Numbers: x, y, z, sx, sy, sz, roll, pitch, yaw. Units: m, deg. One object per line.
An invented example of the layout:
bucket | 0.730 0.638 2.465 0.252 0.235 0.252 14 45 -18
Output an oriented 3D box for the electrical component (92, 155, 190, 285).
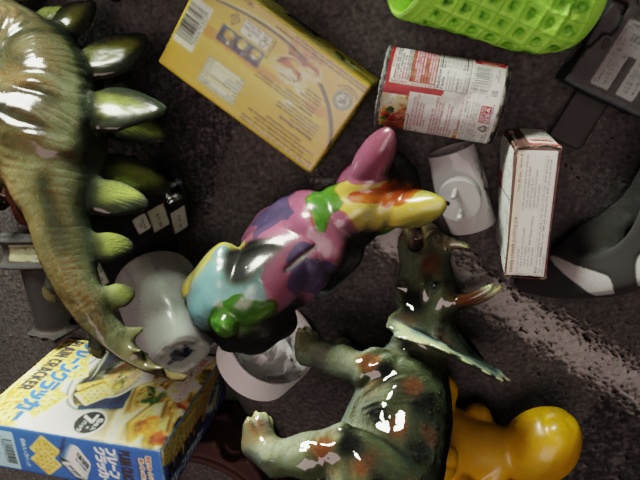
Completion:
electrical component | -0.194 -0.015 0.532 0.058 0.134 0.114 46 153 19

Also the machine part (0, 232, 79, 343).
machine part | -0.336 0.055 0.647 0.084 0.039 0.138 -5 108 6

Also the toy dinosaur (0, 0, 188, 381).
toy dinosaur | -0.230 -0.094 0.450 0.199 0.105 0.471 -13 71 -17

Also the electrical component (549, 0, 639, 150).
electrical component | 0.235 -0.131 0.440 0.075 0.048 0.119 30 112 1

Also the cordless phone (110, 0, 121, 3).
cordless phone | -0.182 -0.316 0.450 0.146 0.089 0.184 26 85 -19

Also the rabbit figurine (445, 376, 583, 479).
rabbit figurine | 0.178 0.223 0.548 0.173 0.122 0.162 -16 111 17

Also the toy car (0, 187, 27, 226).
toy car | -0.323 -0.106 0.575 0.089 0.053 0.202 9 111 6

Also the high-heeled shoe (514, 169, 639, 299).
high-heeled shoe | 0.241 -0.042 0.437 0.249 0.086 0.145 -29 99 40

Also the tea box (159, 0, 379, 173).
tea box | -0.043 -0.151 0.484 0.169 0.068 0.098 37 114 -4

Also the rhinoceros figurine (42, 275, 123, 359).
rhinoceros figurine | -0.218 0.075 0.613 0.112 0.073 0.190 -43 95 13

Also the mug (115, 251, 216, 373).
mug | -0.142 0.081 0.522 0.081 0.107 0.109 -36 135 2

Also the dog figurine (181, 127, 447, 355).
dog figurine | -0.001 -0.001 0.479 0.219 0.191 0.108 -35 94 38

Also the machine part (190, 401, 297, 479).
machine part | -0.135 0.315 0.674 0.202 0.087 0.200 -16 106 19

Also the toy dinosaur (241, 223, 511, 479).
toy dinosaur | 0.046 0.176 0.469 0.192 0.405 0.131 3 143 32
